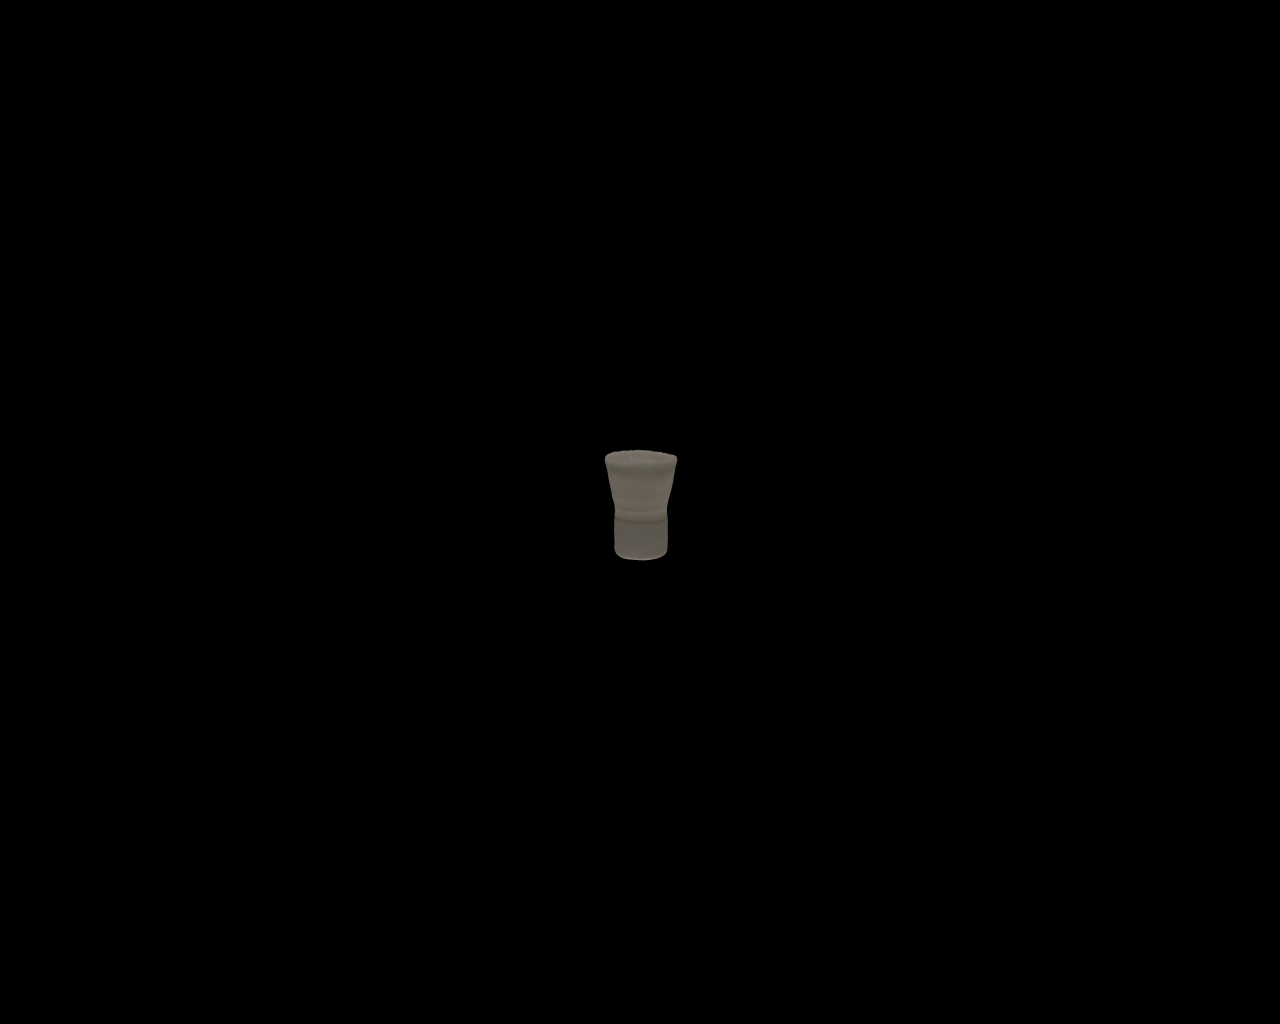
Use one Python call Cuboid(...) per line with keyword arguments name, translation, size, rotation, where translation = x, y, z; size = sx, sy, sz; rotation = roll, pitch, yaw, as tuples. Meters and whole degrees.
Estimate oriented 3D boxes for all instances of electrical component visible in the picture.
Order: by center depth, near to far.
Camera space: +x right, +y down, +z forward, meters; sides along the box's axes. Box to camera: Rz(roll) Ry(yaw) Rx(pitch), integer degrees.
Cuboid(name="electrical component", translation=(0.001, -0.003, 0.650), size=(0.044, 0.065, 0.044), rotation=(0, 14, 0))
